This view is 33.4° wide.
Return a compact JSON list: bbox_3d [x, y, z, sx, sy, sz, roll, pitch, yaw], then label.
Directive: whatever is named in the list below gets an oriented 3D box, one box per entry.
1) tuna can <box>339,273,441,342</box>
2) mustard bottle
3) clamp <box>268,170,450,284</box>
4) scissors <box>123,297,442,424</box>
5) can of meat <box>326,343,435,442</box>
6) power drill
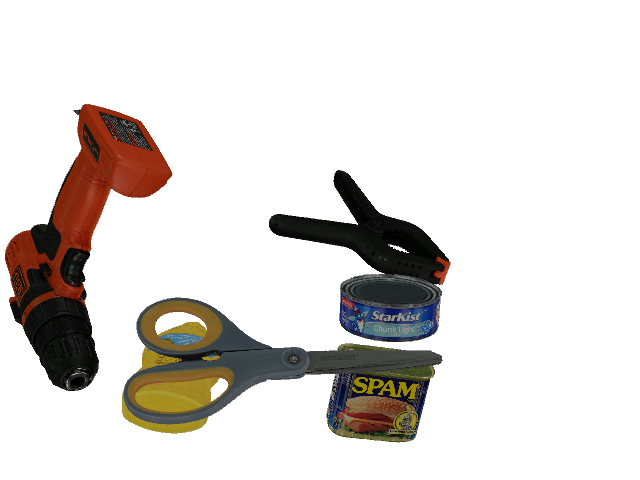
[{"bbox_3d":[0.058,0.056,0.903,0.086,0.034,0.086,2,15,-1],"label":"tuna can"},{"bbox_3d":[-0.164,0.149,1.253,0.096,0.058,0.191,4,25,4],"label":"mustard bottle"},{"bbox_3d":[0.053,-0.005,1.265,0.210,0.036,0.164,33,40,24],"label":"clamp"},{"bbox_3d":[-0.031,0.065,0.689,0.201,0.096,0.016,-14,-33,-15],"label":"scissors"},{"bbox_3d":[0.061,0.162,1.127,0.102,0.084,0.057,8,21,-9],"label":"can of meat"},{"bbox_3d":[-0.187,0.001,0.846,0.057,0.188,0.185,16,25,-39],"label":"power drill"}]
